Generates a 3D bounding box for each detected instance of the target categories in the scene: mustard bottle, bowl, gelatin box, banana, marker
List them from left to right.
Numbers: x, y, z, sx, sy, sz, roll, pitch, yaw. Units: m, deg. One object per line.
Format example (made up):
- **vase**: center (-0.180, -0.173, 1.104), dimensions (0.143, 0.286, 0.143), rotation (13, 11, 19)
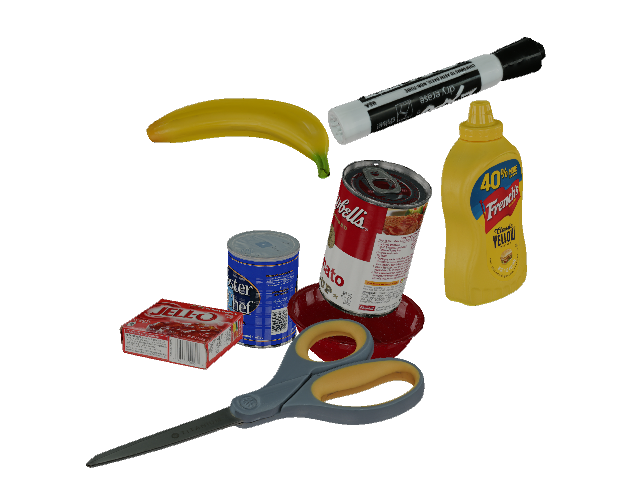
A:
- **gelatin box**: center (-0.125, 0.083, 0.971), dimensions (0.089, 0.030, 0.073), rotation (9, 21, 21)
- **banana**: center (-0.070, -0.108, 1.019), dimensions (0.198, 0.037, 0.069), rotation (12, 46, 23)
- **bowl**: center (0.040, 0.106, 1.259), dimensions (0.162, 0.055, 0.162), rotation (4, 24, -2)
- **marker**: center (0.061, -0.077, 0.541), dimensions (0.121, 0.020, 0.020), rotation (-22, 6, -16)
- **mustard bottle**: center (0.157, -0.040, 1.030), dimensions (0.096, 0.191, 0.058), rotation (-21, 24, -37)

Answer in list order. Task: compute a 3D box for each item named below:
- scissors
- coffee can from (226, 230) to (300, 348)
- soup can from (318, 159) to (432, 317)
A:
- **scissors**: center (-0.039, 0.087, 0.635), dimensions (0.201, 0.016, 0.096), rotation (-6, 34, -11)
- **coffee can**: center (-0.082, 0.068, 1.523), dimensions (0.103, 0.140, 0.103), rotation (2, 22, -1)
- **soup can**: center (0.040, -0.001, 0.812), dimensions (0.068, 0.102, 0.068), rotation (9, 31, -6)
